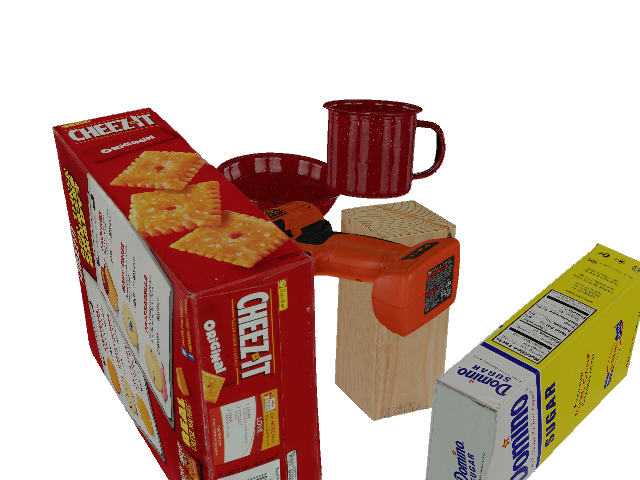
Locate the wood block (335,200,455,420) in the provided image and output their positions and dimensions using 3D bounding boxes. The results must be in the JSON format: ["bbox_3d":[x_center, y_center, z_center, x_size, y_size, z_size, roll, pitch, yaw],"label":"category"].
[{"bbox_3d":[0.077,0.072,1.129,0.090,0.206,0.091,-8,23,-25],"label":"wood block"}]

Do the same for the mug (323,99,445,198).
[{"bbox_3d":[0.059,-0.086,1.007,0.117,0.081,0.093,2,15,-2],"label":"mug"}]

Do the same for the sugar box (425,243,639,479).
[{"bbox_3d":[0.131,0.082,0.632,0.048,0.093,0.175,25,41,31],"label":"sugar box"}]

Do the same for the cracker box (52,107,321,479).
[{"bbox_3d":[-0.077,0.039,0.598,0.072,0.164,0.214,-16,33,-23],"label":"cracker box"}]

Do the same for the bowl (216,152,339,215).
[{"bbox_3d":[-0.050,-0.053,1.299,0.162,0.055,0.162,4,26,-2],"label":"bowl"}]

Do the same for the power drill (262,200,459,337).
[{"bbox_3d":[-0.001,0.020,0.822,0.188,0.057,0.184,14,24,29],"label":"power drill"}]
